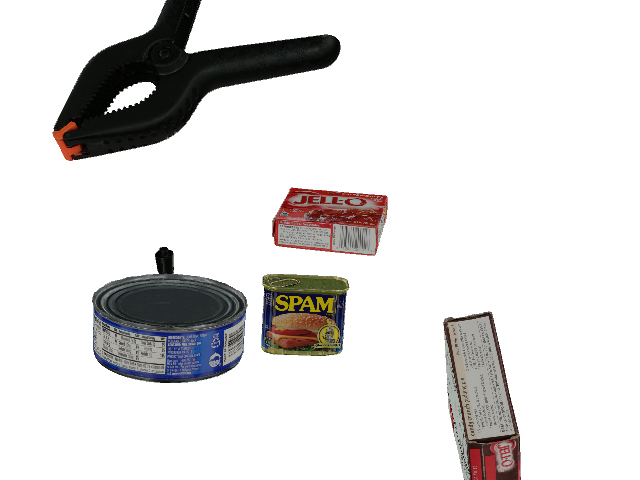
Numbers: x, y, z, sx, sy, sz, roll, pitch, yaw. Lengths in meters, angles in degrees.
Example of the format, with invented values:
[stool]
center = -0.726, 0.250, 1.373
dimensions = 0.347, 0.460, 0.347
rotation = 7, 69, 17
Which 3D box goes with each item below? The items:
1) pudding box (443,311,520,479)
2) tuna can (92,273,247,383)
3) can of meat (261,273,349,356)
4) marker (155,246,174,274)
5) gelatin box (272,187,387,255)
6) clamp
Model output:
[pudding box]
center = 0.111, 0.120, 0.730
dimensions = 0.039, 0.090, 0.113
rotation = -8, 42, 1
[tuna can]
center = -0.084, 0.048, 0.598
dimensions = 0.086, 0.034, 0.086
rotation = 4, 17, -1
[can of meat]
center = -0.020, 0.088, 1.259
dimensions = 0.102, 0.084, 0.057
rotation = 3, 14, -4
[marker]
center = -0.155, 0.061, 1.096
dimensions = 0.020, 0.121, 0.020
rotation = -2, 29, 1
[gelatin box]
center = 0.009, -0.018, 0.913
dimensions = 0.089, 0.030, 0.073
rotation = 6, 24, 9
[clamp]
center = -0.100, -0.125, 0.783
dimensions = 0.165, 0.209, 0.036
rotation = 34, -22, 26
